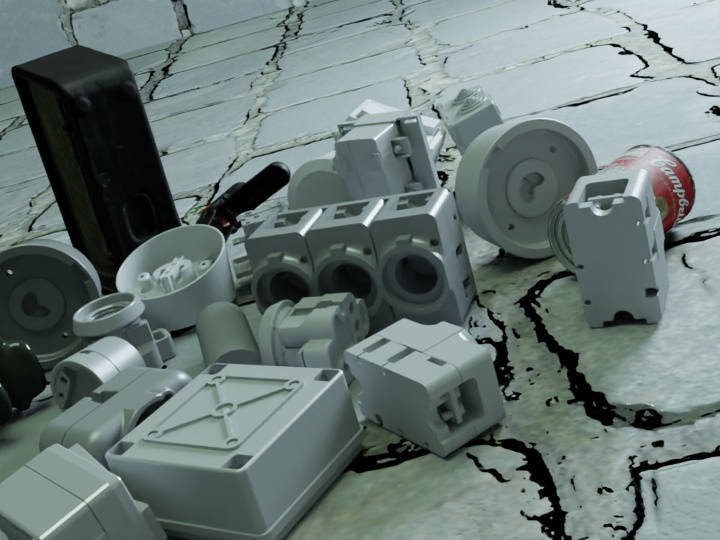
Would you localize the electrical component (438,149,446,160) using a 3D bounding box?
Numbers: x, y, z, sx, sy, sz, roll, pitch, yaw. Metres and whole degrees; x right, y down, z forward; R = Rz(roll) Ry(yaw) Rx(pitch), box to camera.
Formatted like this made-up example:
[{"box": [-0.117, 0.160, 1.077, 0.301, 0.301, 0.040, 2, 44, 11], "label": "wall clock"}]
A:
[{"box": [0.050, -0.115, 1.105, 0.076, 0.047, 0.083, -3, 24, 30], "label": "electrical component"}]

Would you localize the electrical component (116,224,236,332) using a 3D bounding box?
[{"box": [-0.157, 0.009, 0.922, 0.099, 0.064, 0.099, -14, 21, 6], "label": "electrical component"}]

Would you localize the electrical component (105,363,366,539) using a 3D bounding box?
[{"box": [-0.071, 0.105, 0.631, 0.109, 0.056, 0.109, -1, 26, 35], "label": "electrical component"}]

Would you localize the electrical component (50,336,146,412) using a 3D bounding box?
[{"box": [-0.189, 0.080, 0.784, 0.055, 0.055, 0.047, -3, 21, 30], "label": "electrical component"}]

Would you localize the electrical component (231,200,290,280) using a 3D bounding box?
[{"box": [-0.077, -0.024, 0.950, 0.081, 0.063, 0.042, -19, 22, -7], "label": "electrical component"}]

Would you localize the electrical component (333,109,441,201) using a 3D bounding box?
[{"box": [0.025, -0.064, 0.893, 0.079, 0.121, 0.063, -1, 28, 35], "label": "electrical component"}]

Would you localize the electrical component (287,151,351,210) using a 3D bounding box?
[{"box": [-0.023, -0.070, 1.005, 0.080, 0.080, 0.051, -7, 18, 23], "label": "electrical component"}]

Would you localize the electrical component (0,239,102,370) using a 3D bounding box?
[{"box": [-0.272, 0.025, 0.915, 0.108, 0.108, 0.060, -17, 15, -3], "label": "electrical component"}]

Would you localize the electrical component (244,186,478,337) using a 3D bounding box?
[{"box": [0.000, 0.000, 0.796, 0.150, 0.089, 0.061, -7, 23, 22], "label": "electrical component"}]

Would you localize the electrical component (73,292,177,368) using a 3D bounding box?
[{"box": [-0.191, 0.054, 0.846, 0.078, 0.057, 0.058, -24, 22, -19], "label": "electrical component"}]

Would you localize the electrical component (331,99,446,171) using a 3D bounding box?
[{"box": [0.021, -0.112, 0.953, 0.096, 0.061, 0.061, 23, 28, 7], "label": "electrical component"}]

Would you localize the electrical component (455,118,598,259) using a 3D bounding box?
[{"box": [0.127, -0.066, 0.852, 0.108, 0.108, 0.060, -23, 16, -17], "label": "electrical component"}]

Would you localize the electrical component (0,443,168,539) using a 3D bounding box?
[{"box": [-0.159, 0.139, 0.594, 0.061, 0.061, 0.096, -39, 29, -30], "label": "electrical component"}]

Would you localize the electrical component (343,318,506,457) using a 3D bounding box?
[{"box": [0.041, 0.067, 0.652, 0.056, 0.050, 0.089, -27, 23, -26], "label": "electrical component"}]

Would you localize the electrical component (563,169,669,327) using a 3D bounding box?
[{"box": [0.171, -0.016, 0.710, 0.050, 0.089, 0.055, -6, 23, 25], "label": "electrical component"}]

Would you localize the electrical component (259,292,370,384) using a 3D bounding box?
[{"box": [-0.033, 0.048, 0.745, 0.057, 0.058, 0.078, -4, 24, 22], "label": "electrical component"}]

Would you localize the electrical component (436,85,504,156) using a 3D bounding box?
[{"box": [0.116, -0.119, 1.000, 0.048, 0.099, 0.099, -28, 19, 9], "label": "electrical component"}]

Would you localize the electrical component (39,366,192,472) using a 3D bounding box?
[{"box": [-0.147, 0.105, 0.689, 0.059, 0.053, 0.095, 1, 27, 38], "label": "electrical component"}]
